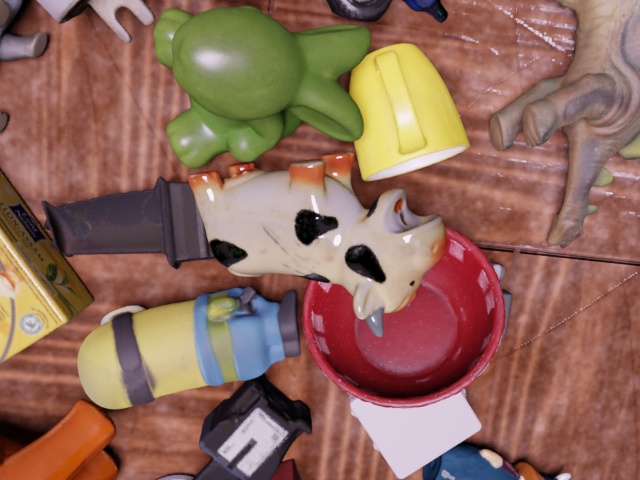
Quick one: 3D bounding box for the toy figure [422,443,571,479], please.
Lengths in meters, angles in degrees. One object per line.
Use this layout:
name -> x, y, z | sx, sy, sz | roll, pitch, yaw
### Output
toy figure -> 0.174, 0.237, 0.511 | 0.154, 0.058, 0.064 | 21, 141, -8

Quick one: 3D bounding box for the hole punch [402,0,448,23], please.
hole punch -> 0.088, -0.256, 0.414 | 0.142, 0.092, 0.116 | 44, 96, -13

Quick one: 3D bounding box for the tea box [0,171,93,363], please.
tea box -> -0.278, 0.013, 0.428 | 0.098, 0.068, 0.169 | -30, 101, 0

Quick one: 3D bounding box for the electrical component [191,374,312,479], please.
electrical component -> -0.070, 0.183, 0.483 | 0.075, 0.048, 0.119 | 38, 94, -9

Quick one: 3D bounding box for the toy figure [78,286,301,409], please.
toy figure -> -0.105, 0.085, 0.444 | 0.180, 0.089, 0.082 | -8, 92, -2

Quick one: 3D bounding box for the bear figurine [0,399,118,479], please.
bear figurine -> -0.281, 0.160, 0.441 | 0.196, 0.132, 0.120 | 32, 133, 19

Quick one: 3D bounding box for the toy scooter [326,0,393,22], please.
toy scooter -> -0.024, -0.235, 0.376 | 0.184, 0.075, 0.135 | 4, 120, -11

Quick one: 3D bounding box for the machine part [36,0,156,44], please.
machine part -> -0.206, -0.233, 0.345 | 0.079, 0.079, 0.243 | -41, 116, 2

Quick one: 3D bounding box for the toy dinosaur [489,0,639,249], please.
toy dinosaur -> 0.249, -0.216, 0.430 | 0.199, 0.105, 0.470 | -1, 108, -13

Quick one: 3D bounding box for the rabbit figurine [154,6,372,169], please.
rabbit figurine -> -0.045, -0.106, 0.380 | 0.159, 0.170, 0.121 | 3, 99, -5

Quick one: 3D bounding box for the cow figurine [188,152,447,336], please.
cow figurine -> -0.001, -0.001, 0.412 | 0.195, 0.085, 0.127 | 1, 109, 29

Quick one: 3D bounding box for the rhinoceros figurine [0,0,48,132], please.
rhinoceros figurine -> -0.275, -0.170, 0.404 | 0.112, 0.073, 0.190 | 24, 98, 2

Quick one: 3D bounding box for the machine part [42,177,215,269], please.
machine part -> -0.157, -0.012, 0.452 | 0.139, 0.039, 0.084 | -2, 104, -7

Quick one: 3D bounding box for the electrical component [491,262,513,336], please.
electrical component -> 0.142, 0.065, 0.498 | 0.063, 0.021, 0.094 | 6, 100, -6
